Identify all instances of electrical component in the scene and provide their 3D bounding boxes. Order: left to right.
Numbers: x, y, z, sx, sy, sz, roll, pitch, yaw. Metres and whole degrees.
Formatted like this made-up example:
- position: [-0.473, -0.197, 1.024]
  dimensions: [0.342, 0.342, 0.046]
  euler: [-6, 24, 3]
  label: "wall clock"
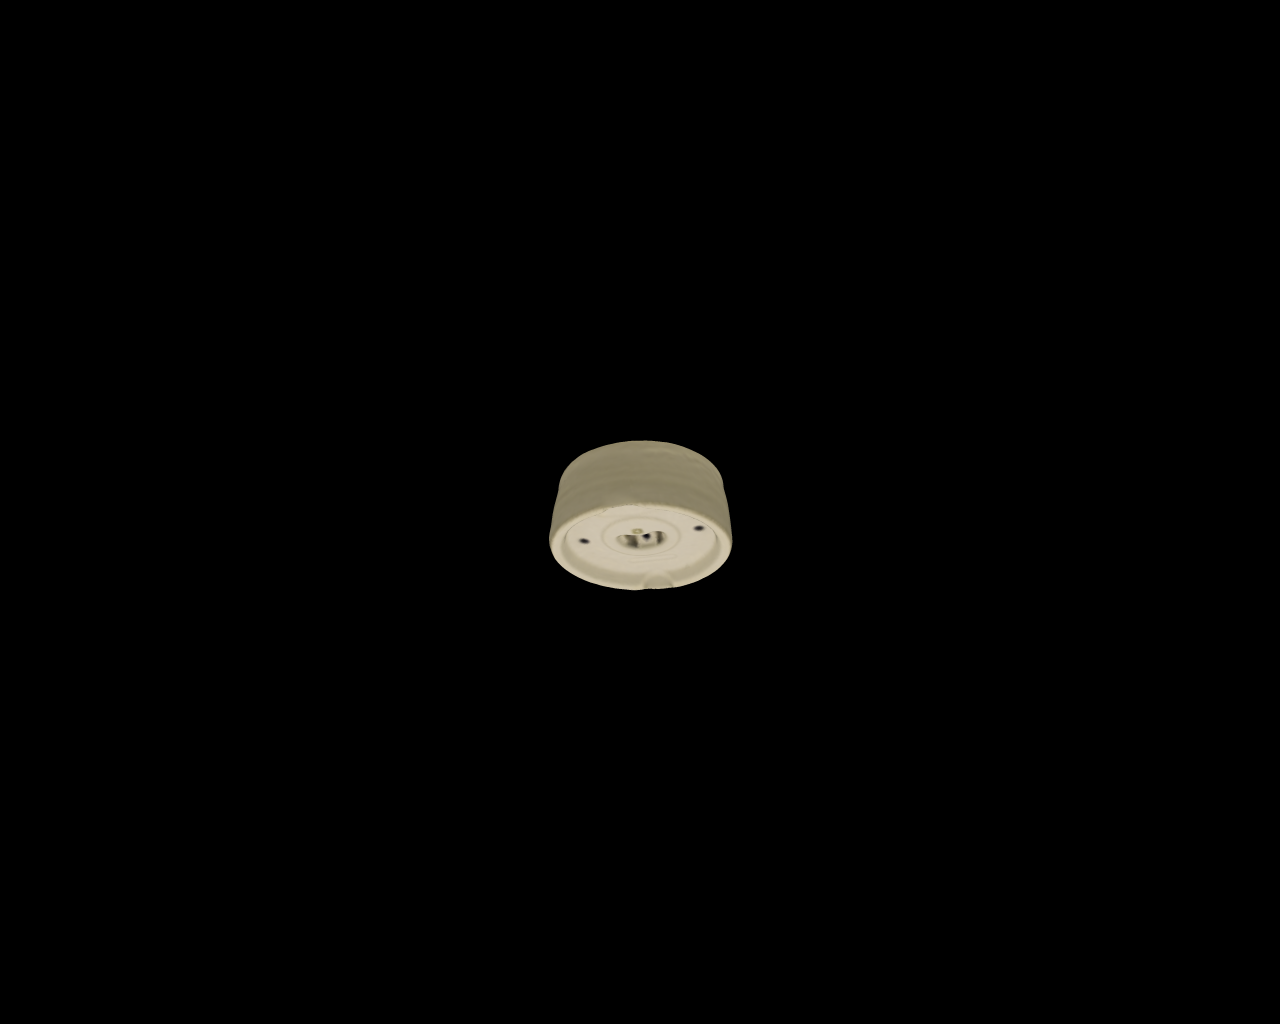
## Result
- position: [0.001, -0.003, 0.650]
  dimensions: [0.108, 0.060, 0.108]
  euler: [0, -31, 0]
  label: "electrical component"
